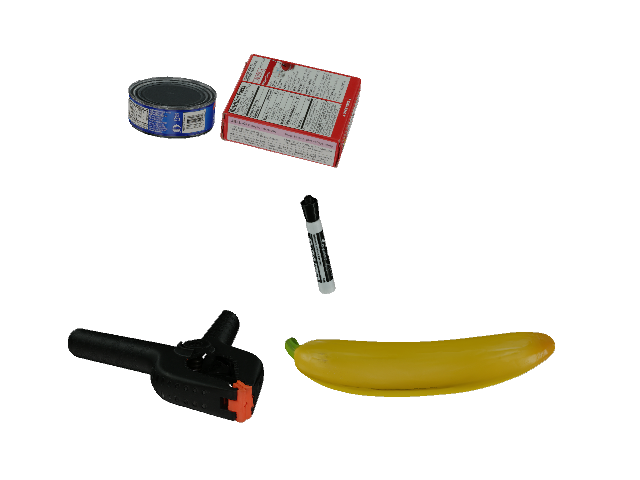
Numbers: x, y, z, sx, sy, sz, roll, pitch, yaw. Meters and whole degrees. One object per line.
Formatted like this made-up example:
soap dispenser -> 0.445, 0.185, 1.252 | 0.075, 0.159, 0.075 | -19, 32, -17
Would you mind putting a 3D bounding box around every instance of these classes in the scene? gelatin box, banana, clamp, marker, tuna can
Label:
gelatin box -> -0.021, -0.096, 0.783 | 0.089, 0.073, 0.030 | 13, -42, 5
banana -> 0.065, 0.083, 0.751 | 0.198, 0.037, 0.069 | 0, 28, 11
clamp -> -0.102, 0.103, 0.920 | 0.164, 0.036, 0.210 | -9, 17, -35
marker -> -0.003, 0.004, 1.193 | 0.020, 0.121, 0.020 | -9, 28, 5
tuna can -> -0.145, -0.130, 1.046 | 0.086, 0.034, 0.086 | 5, 27, -3
